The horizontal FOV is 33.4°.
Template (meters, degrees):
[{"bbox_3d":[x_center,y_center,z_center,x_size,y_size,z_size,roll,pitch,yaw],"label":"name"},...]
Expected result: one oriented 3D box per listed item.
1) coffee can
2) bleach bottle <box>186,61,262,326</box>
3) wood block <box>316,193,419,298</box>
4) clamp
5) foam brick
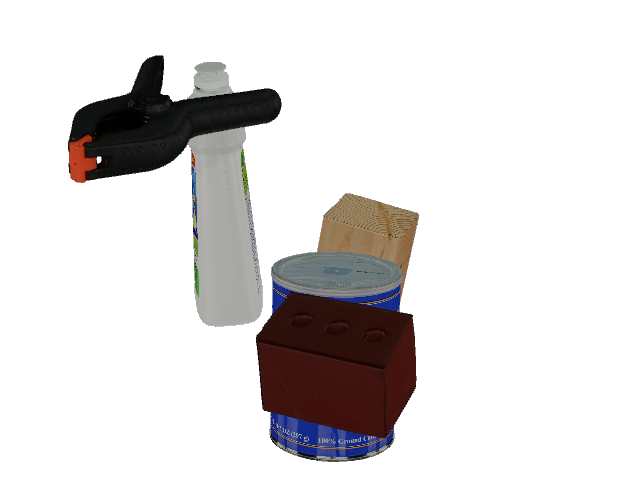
[{"bbox_3d":[0.011,0.089,0.848,0.103,0.140,0.103,1,15,-1],"label":"coffee can"},{"bbox_3d":[-0.095,-0.048,1.010,0.068,0.251,0.102,-5,29,-5],"label":"bleach bottle"},{"bbox_3d":[0.040,0.065,1.207,0.090,0.206,0.090,17,24,14],"label":"wood block"},{"bbox_3d":[-0.123,-0.090,0.755,0.120,0.039,0.171,20,32,34],"label":"clamp"},{"bbox_3d":[0.010,0.069,0.602,0.078,0.051,0.053,9,31,20],"label":"foam brick"}]
